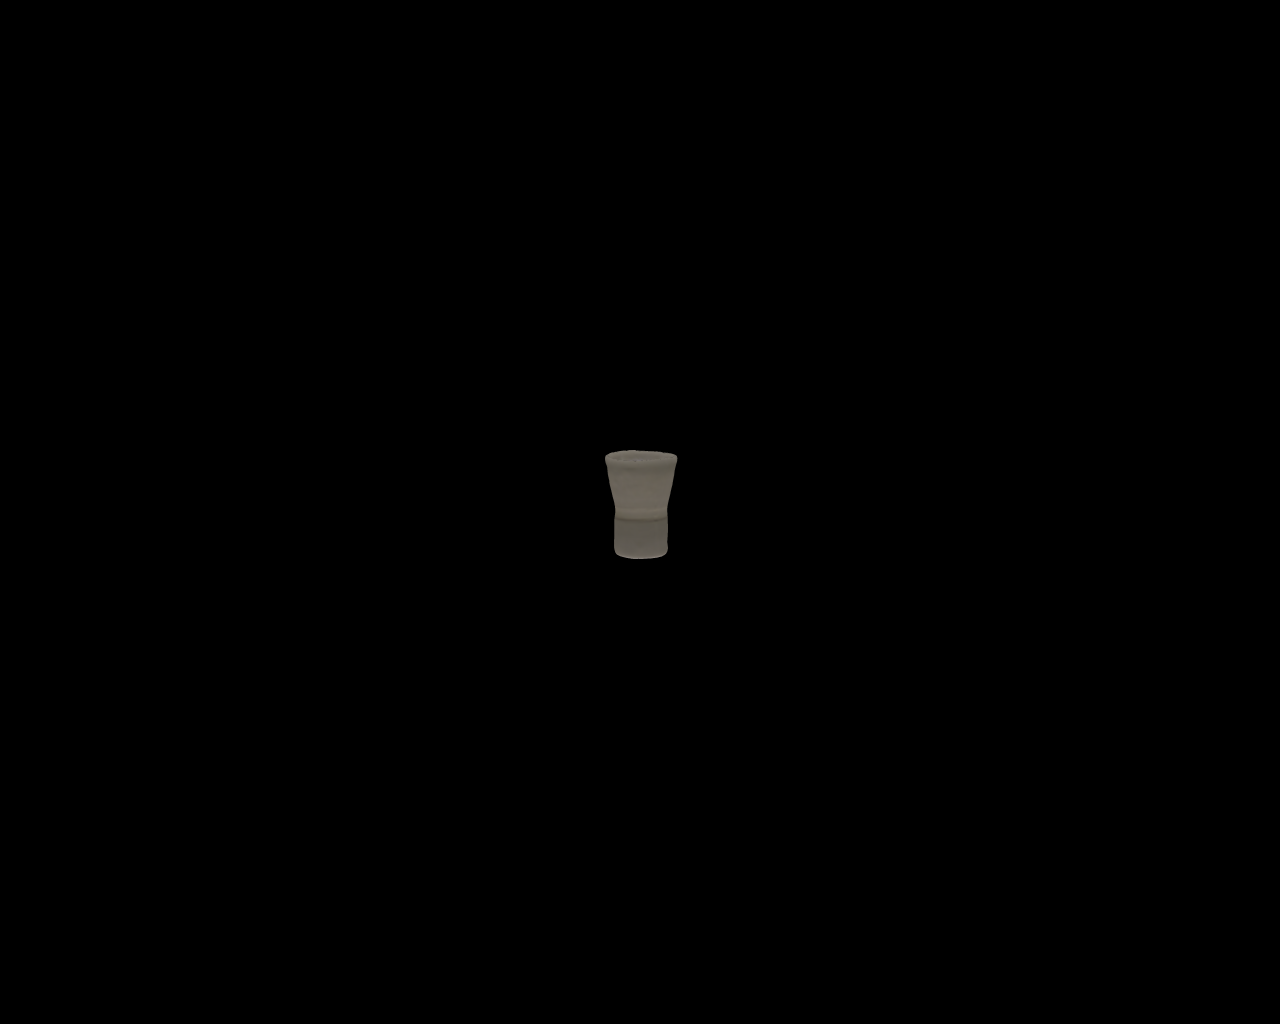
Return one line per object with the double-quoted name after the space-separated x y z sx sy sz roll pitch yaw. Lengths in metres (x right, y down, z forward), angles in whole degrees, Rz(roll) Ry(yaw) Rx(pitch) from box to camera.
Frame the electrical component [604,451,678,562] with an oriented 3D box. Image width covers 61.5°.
0.001 -0.003 0.650 0.044 0.065 0.044 0 9 0 "electrical component"
